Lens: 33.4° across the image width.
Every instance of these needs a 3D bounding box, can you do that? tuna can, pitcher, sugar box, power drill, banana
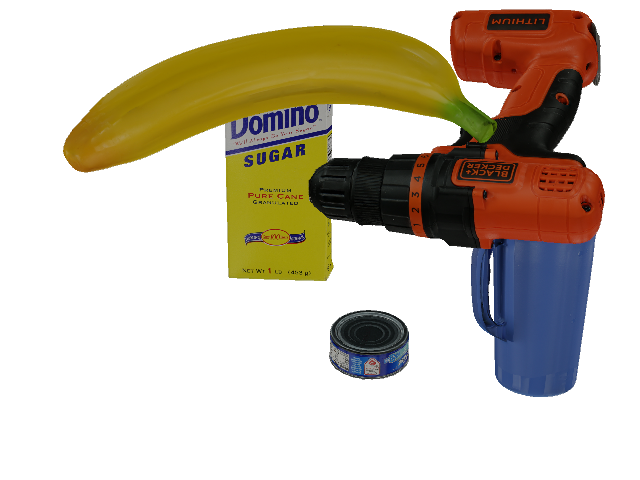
[{"bbox_3d":[0.052,0.110,1.138,0.086,0.034,0.086,-1,29,0],"label":"tuna can"},{"bbox_3d":[0.277,0.078,1.391,0.149,0.243,0.144,5,20,16],"label":"pitcher"},{"bbox_3d":[-0.036,-0.054,0.946,0.093,0.176,0.048,1,16,7],"label":"sugar box"},{"bbox_3d":[0.100,-0.075,0.697,0.185,0.187,0.057,6,-40,21],"label":"power drill"},{"bbox_3d":[-0.020,-0.070,0.494,0.197,0.037,0.069,-7,44,-10],"label":"banana"}]
